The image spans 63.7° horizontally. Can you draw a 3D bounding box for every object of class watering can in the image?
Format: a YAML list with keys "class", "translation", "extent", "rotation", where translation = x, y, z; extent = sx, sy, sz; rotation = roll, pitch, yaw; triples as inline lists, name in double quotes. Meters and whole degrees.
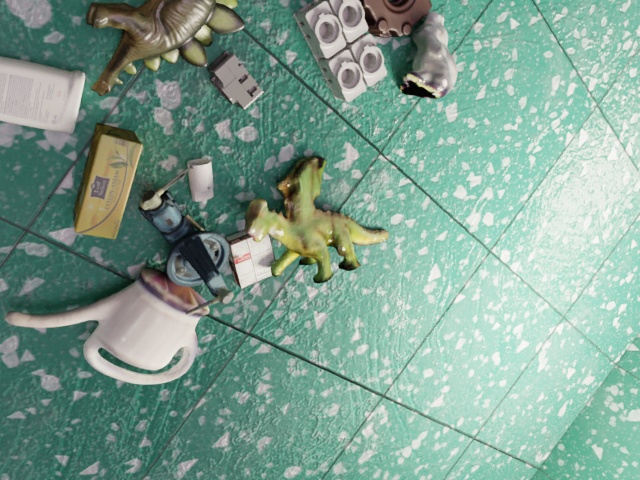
- class: "watering can"
  translation: [-0.358, 0.147, 0.953]
  extent: [0.343, 0.105, 0.224]
  rotation: [38, 89, -35]

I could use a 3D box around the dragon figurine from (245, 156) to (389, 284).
- class: "dragon figurine"
  translation: [0.003, -0.054, 1.072]
  extent: [0.415, 0.122, 0.239]
  rotation: [-23, 114, -43]

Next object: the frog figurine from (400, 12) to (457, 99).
- class: "frog figurine"
  translation: [0.237, -0.377, 1.060]
  extent: [0.159, 0.123, 0.136]
  rotation: [-66, 157, 0]
